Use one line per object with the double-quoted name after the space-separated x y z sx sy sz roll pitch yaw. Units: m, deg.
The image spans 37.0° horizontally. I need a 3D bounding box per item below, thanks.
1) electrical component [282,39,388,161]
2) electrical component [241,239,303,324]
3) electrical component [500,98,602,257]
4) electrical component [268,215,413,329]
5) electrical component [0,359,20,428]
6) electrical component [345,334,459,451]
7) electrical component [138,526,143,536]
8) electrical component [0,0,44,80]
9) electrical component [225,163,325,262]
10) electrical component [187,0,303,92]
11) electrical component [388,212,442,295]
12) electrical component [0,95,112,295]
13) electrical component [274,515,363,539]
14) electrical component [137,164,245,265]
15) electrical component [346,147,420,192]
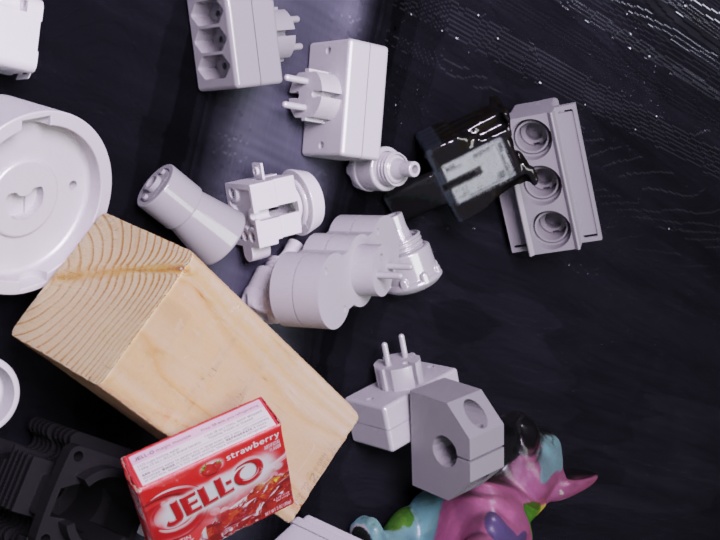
-0.025 -0.124 0.774 0.076 0.047 0.083 2 93 -42 "electrical component"
-0.059 0.006 0.767 0.035 0.035 0.061 41 65 -37 "electrical component"
0.159 -0.082 0.927 0.063 0.079 0.121 -55 133 -62 "electrical component"
0.000 0.000 0.760 0.138 0.074 0.052 -39 127 -58 "electrical component"
-0.225 0.067 0.609 0.045 0.055 0.045 -5 98 -41 "electrical component"
0.032 0.089 0.848 0.083 0.047 0.075 -23 109 -38 "electrical component"
-0.123 0.159 0.706 0.043 0.062 0.043 -5 98 -41 "electrical component"
-0.216 -0.137 0.606 0.064 0.042 0.081 6 91 -46 "electrical component"
-0.059 -0.044 0.754 0.055 0.048 0.066 -16 105 -32 "electrical component"
-0.070 -0.159 0.730 0.077 0.047 0.065 -16 105 -40 "electrical component"
0.034 -0.014 0.842 0.048 0.048 0.062 -29 106 -36 "electrical component"
-0.202 -0.047 0.608 0.108 0.060 0.108 -36 139 -39 "electrical component"
-0.010 0.247 0.786 0.056 0.109 0.108 -38 118 -30 "electrical component"
-0.114 -0.039 0.709 0.065 0.044 0.044 41 68 -32 "electrical component"
0.020 -0.076 0.809 0.035 0.061 0.035 -5 98 -41 "electrical component"
